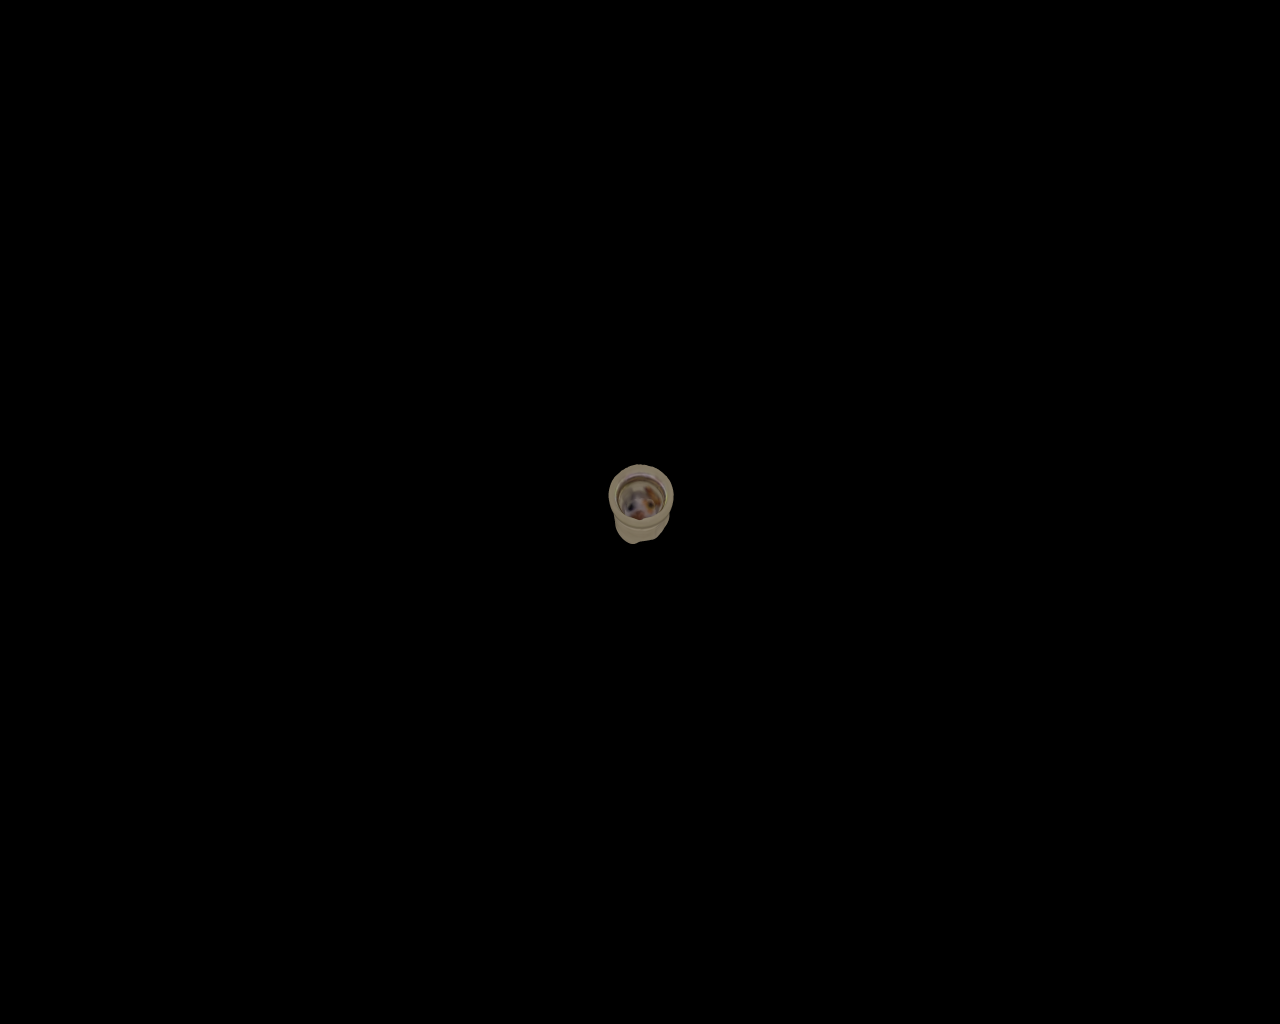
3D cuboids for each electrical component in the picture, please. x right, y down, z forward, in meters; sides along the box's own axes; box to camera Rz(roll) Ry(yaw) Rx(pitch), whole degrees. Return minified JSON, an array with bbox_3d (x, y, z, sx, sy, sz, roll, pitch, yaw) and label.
[{"bbox_3d":[0.001,-0.003,0.650,0.040,0.040,0.046,0,-25,0],"label":"electrical component"}]
